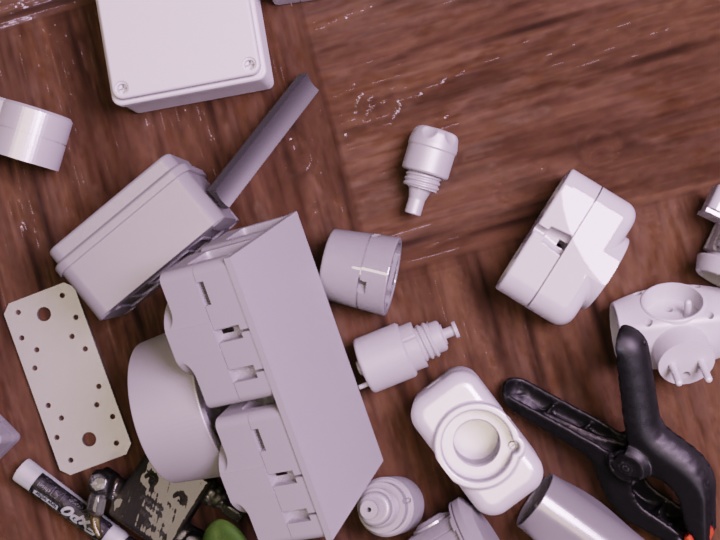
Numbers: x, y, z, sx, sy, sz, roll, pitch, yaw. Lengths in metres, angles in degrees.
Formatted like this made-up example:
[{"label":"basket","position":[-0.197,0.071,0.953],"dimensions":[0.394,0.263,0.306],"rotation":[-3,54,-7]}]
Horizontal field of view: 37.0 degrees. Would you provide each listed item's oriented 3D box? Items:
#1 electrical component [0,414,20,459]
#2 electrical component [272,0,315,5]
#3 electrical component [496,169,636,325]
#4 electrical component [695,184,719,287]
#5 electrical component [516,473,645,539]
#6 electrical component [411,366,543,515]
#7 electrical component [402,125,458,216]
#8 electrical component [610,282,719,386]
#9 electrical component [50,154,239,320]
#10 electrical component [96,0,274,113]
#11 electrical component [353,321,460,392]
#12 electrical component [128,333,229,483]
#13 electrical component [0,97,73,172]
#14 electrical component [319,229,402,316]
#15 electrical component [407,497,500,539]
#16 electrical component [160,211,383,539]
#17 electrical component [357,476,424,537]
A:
[{"label":"electrical component","position":[-0.291,0.122,0.765],"dimensions":[0.062,0.061,0.096],"rotation":[44,84,4]},{"label":"electrical component","position":[-0.030,-0.228,0.753],"dimensions":[0.077,0.047,0.065],"rotation":[-7,89,4]},{"label":"electrical component","position":[0.143,-0.012,0.734],"dimensions":[0.059,0.054,0.095],"rotation":[32,92,4]},{"label":"electrical component","position":[0.262,-0.014,0.724],"dimensions":[0.078,0.058,0.057],"rotation":[26,88,4]},{"label":"electrical component","position":[0.141,0.193,0.737],"dimensions":[0.077,0.043,0.079],"rotation":[35,100,3]},{"label":"electrical component","position":[0.079,0.116,0.735],"dimensions":[0.054,0.059,0.095],"rotation":[-37,87,3]},{"label":"electrical component","position":[0.045,-0.068,0.752],"dimensions":[0.035,0.035,0.061],"rotation":[17,93,4]},{"label":"electrical component","position":[0.213,0.049,0.719],"dimensions":[0.077,0.079,0.044],"rotation":[-7,126,4]},{"label":"electrical component","position":[-0.148,-0.023,0.744],"dimensions":[0.113,0.078,0.057],"rotation":[-39,89,3]},{"label":"electrical component","position":[-0.124,-0.174,0.755],"dimensions":[0.109,0.056,0.108],"rotation":[-10,89,4]},{"label":"electrical component","position":[0.031,0.055,0.748],"dimensions":[0.078,0.040,0.040],"rotation":[-22,88,3]},{"label":"electrical component","position":[-0.119,0.092,0.728],"dimensions":[0.060,0.108,0.108],"rotation":[-16,88,10]},{"label":"electrical component","position":[-0.281,-0.091,0.767],"dimensions":[0.138,0.052,0.073],"rotation":[17,91,4]},{"label":"electrical component","position":[0.000,0.000,0.745],"dimensions":[0.047,0.055,0.055],"rotation":[12,90,8]},{"label":"electrical component","position":[0.070,0.199,0.725],"dimensions":[0.051,0.080,0.080],"rotation":[-32,87,8]},{"label":"electrical component","position":[-0.056,0.069,0.697],"dimensions":[0.060,0.105,0.186],"rotation":[-14,103,23]},{"label":"electrical component","position":[0.017,0.161,0.733],"dimensions":[0.040,0.078,0.040],"rotation":[-3,80,17]}]
